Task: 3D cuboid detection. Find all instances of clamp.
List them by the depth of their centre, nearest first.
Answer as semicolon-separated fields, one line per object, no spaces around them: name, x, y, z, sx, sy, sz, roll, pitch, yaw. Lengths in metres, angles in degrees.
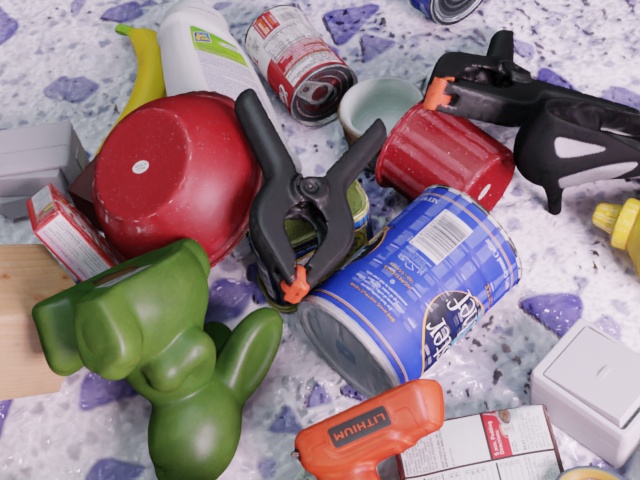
clamp;-0.020;-0.039;0.791;0.120;0.039;0.171;16;57;-2
clamp;0.166;-0.124;0.889;0.165;0.036;0.209;36;33;26

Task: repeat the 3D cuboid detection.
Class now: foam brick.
foam brick;-0.168;-0.033;0.924;0.078;0.051;0.053;26;63;25

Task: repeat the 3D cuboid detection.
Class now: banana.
banana;-0.171;-0.136;1.010;0.070;0.037;0.197;-14;50;21

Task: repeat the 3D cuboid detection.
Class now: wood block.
wood block;-0.286;0.064;0.780;0.205;0.091;0.090;-3;39;-47

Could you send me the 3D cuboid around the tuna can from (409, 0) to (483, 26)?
tuna can;0.125;-0.246;1.006;0.086;0.086;0.034;-35;58;-15

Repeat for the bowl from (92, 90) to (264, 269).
bowl;-0.123;-0.051;0.833;0.162;0.055;0.162;-9;71;27

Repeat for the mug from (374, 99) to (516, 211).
mug;0.113;-0.062;0.884;0.082;0.093;0.117;39;34;25

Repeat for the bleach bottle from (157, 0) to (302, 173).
bleach bottle;-0.093;-0.140;0.973;0.068;0.102;0.251;-49;39;30

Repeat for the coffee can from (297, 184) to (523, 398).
coffee can;0.067;0.040;0.801;0.140;0.103;0.103;-41;59;-19

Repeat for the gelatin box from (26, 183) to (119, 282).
gelatin box;-0.196;0.003;0.867;0.030;0.089;0.073;-40;28;-1

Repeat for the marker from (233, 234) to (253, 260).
marker;-0.018;-0.012;0.904;0.121;0.020;0.020;-20;54;-5

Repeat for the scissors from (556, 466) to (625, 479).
scissors;0.229;0.186;0.666;0.202;0.016;0.096;-4;53;14

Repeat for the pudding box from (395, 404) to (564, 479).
pudding box;0.113;0.168;0.742;0.113;0.039;0.090;-12;57;4

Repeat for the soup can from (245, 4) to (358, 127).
soup can;-0.019;-0.162;0.981;0.068;0.068;0.102;-27;54;-10

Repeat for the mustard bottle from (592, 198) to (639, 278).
mustard bottle;0.300;0.012;0.809;0.192;0.058;0.096;23;61;23

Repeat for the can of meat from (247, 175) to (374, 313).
can of meat;-0.006;0.001;0.853;0.102;0.084;0.057;-23;55;-8

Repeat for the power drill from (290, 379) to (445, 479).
power drill;0.072;0.187;0.674;0.185;0.057;0.188;-25;67;15
